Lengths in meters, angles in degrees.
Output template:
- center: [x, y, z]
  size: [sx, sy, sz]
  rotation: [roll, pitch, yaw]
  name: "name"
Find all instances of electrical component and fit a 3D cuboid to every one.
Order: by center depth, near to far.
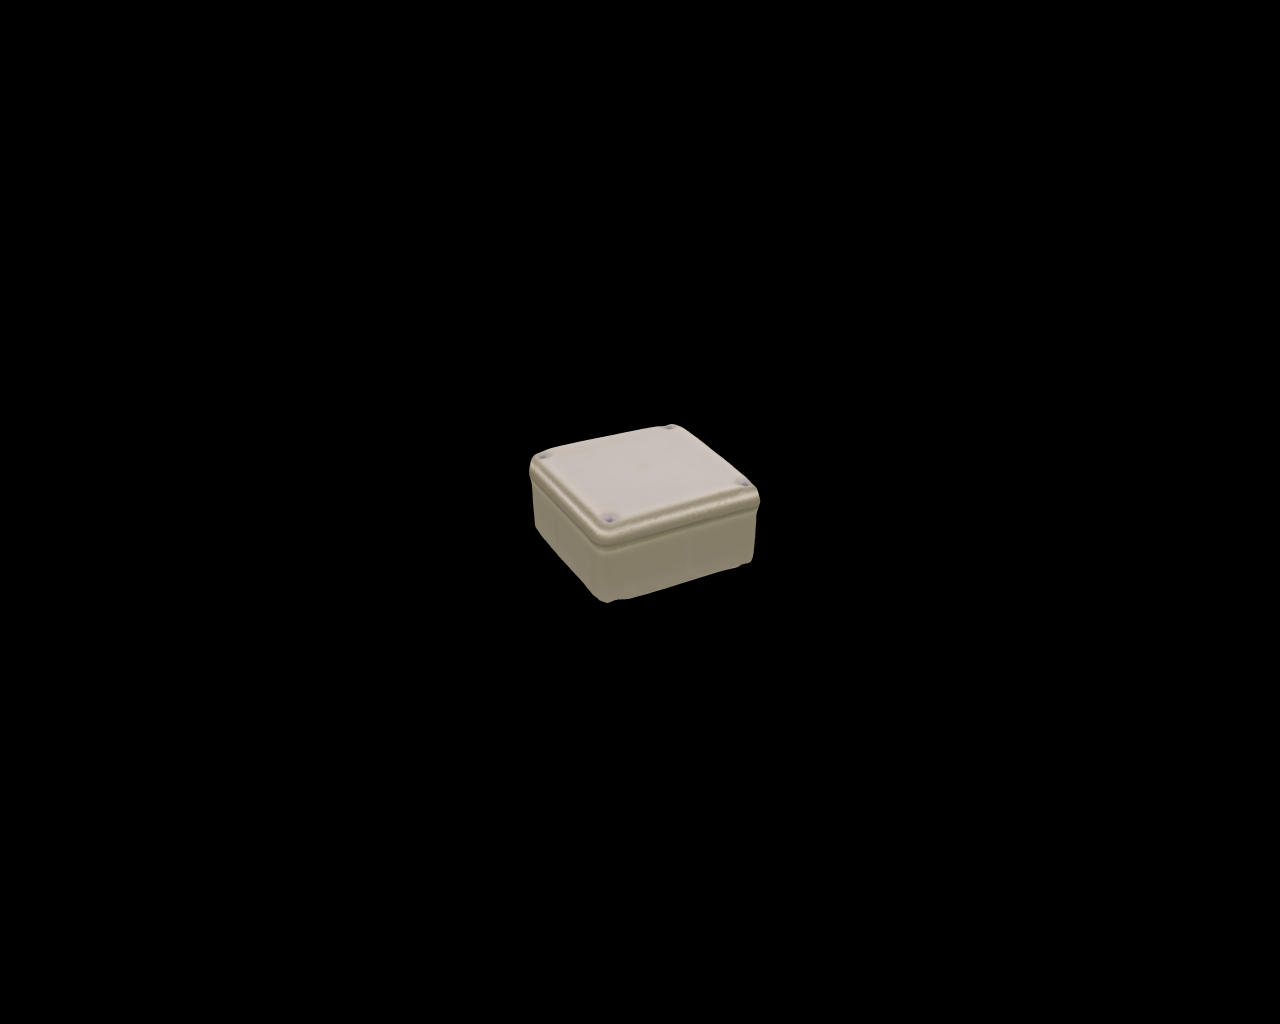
- center: [0.001, -0.003, 0.650]
  size: [0.109, 0.056, 0.109]
  rotation: [-14, 32, -24]
  name: "electrical component"
